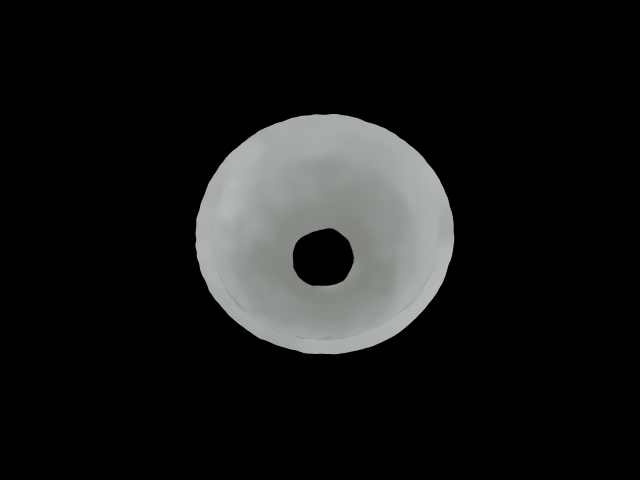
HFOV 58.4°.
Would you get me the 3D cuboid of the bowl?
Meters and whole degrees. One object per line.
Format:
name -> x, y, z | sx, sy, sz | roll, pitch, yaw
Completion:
bowl -> 0.004, 0.001, 0.400 | 0.167, 0.075, 0.167 | 0, 70, 0
